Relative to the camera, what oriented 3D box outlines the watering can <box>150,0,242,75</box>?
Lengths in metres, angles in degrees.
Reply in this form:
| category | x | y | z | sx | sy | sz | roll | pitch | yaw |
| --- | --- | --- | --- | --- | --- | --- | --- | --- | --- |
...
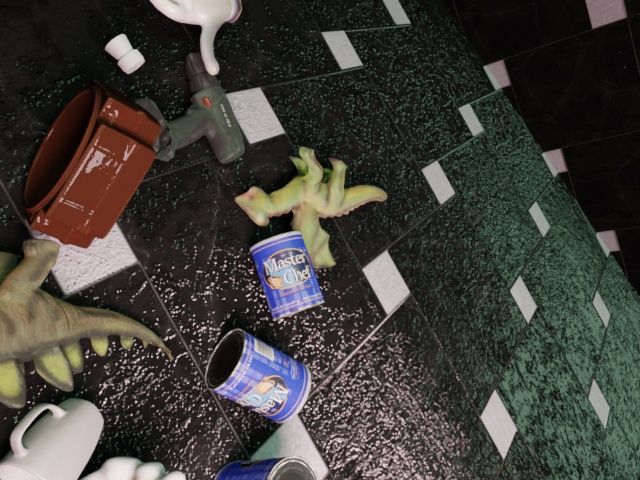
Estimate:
| category | x | y | z | sx | sy | sz | roll | pitch | yaw |
| --- | --- | --- | --- | --- | --- | --- | --- | --- | --- |
| watering can | -0.250 | -0.482 | 1.059 | 0.227 | 0.102 | 0.349 | -28 | 82 | -50 |

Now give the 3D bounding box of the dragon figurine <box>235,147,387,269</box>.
| category | x | y | z | sx | sy | sz | roll | pitch | yaw |
| --- | --- | --- | --- | --- | --- | --- | --- | --- | --- |
| dragon figurine | 0.003 | -0.056 | 1.120 | 0.408 | 0.121 | 0.246 | 18 | 73 | -36 |

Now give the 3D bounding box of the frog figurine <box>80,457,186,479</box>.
| category | x | y | z | sx | sy | sz | roll | pitch | yaw |
| --- | --- | --- | --- | --- | --- | --- | --- | --- | --- |
| frog figurine | -0.228 | 0.328 | 0.601 | 0.122 | 0.157 | 0.140 | 21 | 55 | -36 |
